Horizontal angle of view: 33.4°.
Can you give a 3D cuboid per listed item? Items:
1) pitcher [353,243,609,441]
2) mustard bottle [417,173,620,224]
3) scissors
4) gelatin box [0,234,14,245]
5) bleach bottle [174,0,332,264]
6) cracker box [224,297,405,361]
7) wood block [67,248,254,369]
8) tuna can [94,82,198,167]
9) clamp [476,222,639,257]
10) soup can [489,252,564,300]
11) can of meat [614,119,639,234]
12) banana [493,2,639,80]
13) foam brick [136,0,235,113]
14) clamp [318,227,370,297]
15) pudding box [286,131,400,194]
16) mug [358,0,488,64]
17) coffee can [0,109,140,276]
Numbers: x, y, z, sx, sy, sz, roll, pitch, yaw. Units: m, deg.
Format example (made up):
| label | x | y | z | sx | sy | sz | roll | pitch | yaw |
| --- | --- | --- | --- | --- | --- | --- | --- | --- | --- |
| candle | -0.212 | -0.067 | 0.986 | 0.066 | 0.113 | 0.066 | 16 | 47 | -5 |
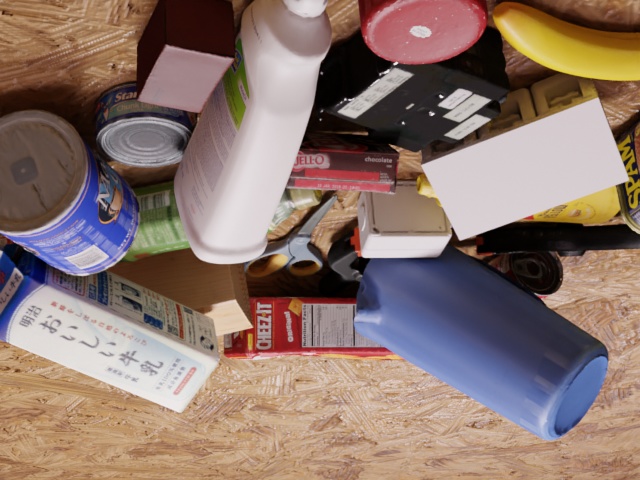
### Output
| label | x | y | z | sx | sy | sz | roll | pitch | yaw |
| --- | --- | --- | --- | --- | --- | --- | --- | --- | --- |
| pitcher | 0.167 | 0.090 | 1.075 | 0.243 | 0.149 | 0.145 | 32 | 171 | 33 |
| mustard bottle | 0.185 | -0.050 | 0.999 | 0.191 | 0.058 | 0.096 | 1 | 161 | -10 |
| scissors | -0.007 | 0.001 | 1.134 | 0.096 | 0.016 | 0.202 | 12 | 151 | -35 |
| gelatin box | -0.330 | 0.010 | 1.036 | 0.089 | 0.073 | 0.030 | -9 | 156 | 10 |
| bleach bottle | -0.045 | -0.092 | 0.795 | 0.068 | 0.102 | 0.251 | -5 | 147 | -27 |
| cracker box | 0.003 | 0.106 | 1.249 | 0.213 | 0.072 | 0.164 | 1 | 173 | -13 |
| wood block | -0.184 | 0.061 | 1.123 | 0.206 | 0.091 | 0.090 | -13 | 155 | 4 |
| tuna can | -0.144 | -0.094 | 0.884 | 0.086 | 0.034 | 0.086 | -3 | 155 | -2 |
| clamp | 0.270 | -0.001 | 1.114 | 0.210 | 0.036 | 0.164 | -3 | 178 | 29 |
| soup can | 0.218 | 0.049 | 1.209 | 0.068 | 0.068 | 0.102 | 7 | 154 | -23 |
| can of meat | 0.304 | -0.067 | 0.930 | 0.057 | 0.102 | 0.084 | 7 | 151 | -21 |
| banana | 0.220 | -0.152 | 0.814 | 0.197 | 0.037 | 0.070 | -1 | 137 | -9 |
| foam brick | -0.099 | -0.137 | 0.777 | 0.052 | 0.051 | 0.078 | 9 | 153 | -24 |
| clamp | 0.042 | 0.029 | 1.177 | 0.120 | 0.039 | 0.171 | -13 | 155 | 11 |
| pudding box | 0.012 | -0.066 | 0.891 | 0.090 | 0.039 | 0.113 | 4 | -170 | -7 |
| mug | 0.066 | -0.174 | 0.684 | 0.093 | 0.081 | 0.117 | 1 | 155 | -10 |
| coffee can | -0.220 | -0.036 | 0.894 | 0.103 | 0.103 | 0.140 | -7 | 163 | 7 |
